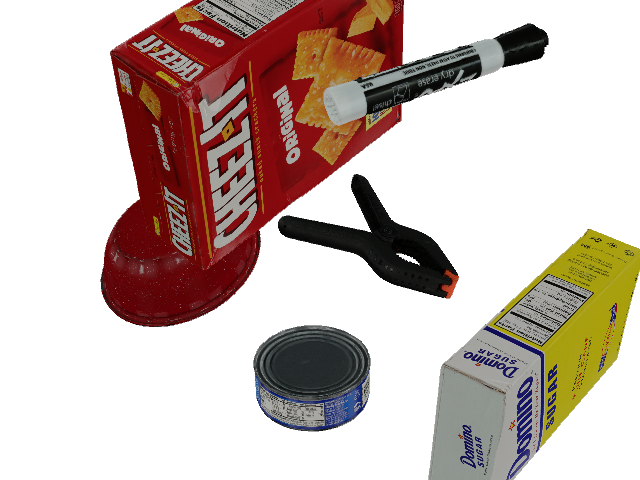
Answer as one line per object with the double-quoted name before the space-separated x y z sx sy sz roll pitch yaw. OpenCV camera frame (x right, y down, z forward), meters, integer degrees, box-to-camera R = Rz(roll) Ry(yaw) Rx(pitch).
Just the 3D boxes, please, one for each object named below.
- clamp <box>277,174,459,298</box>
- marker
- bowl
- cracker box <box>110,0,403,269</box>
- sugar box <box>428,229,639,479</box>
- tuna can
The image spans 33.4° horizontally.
"clamp" 0.064 0.004 1.244 0.210 0.036 0.164 39 43 27
"marker" 0.060 -0.084 0.530 0.121 0.020 0.020 -20 5 -15
"bowl" -0.140 0.002 0.998 0.162 0.162 0.055 0 -41 21
"cracker box" -0.031 -0.104 0.742 0.072 0.164 0.213 33 57 28
"sugar box" 0.132 0.073 0.638 0.048 0.093 0.175 23 40 28
"tuna can" -0.006 0.101 0.786 0.086 0.034 0.086 -1 32 1
